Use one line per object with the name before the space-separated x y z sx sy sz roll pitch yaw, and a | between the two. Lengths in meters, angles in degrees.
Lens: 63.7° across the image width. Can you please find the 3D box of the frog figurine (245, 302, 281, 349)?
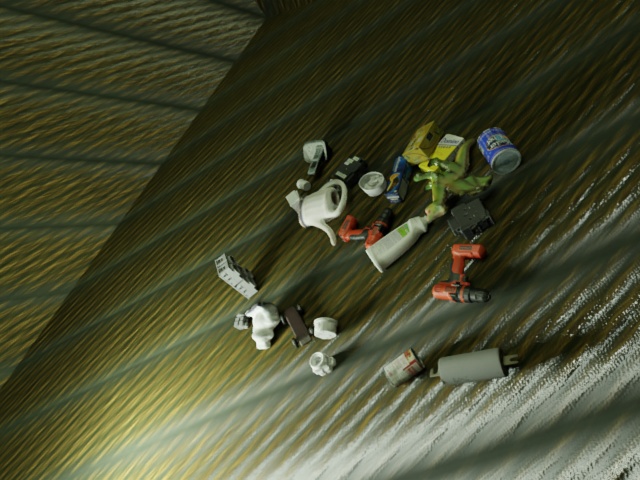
frog figurine | -0.200 0.318 1.916 0.136 0.161 0.123 -32 -16 29

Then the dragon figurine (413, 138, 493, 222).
dragon figurine | 0.488 -0.215 1.789 0.414 0.119 0.246 -42 43 -15

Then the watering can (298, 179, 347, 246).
watering can | 0.006 -0.106 2.107 0.222 0.356 0.102 -16 -44 32
